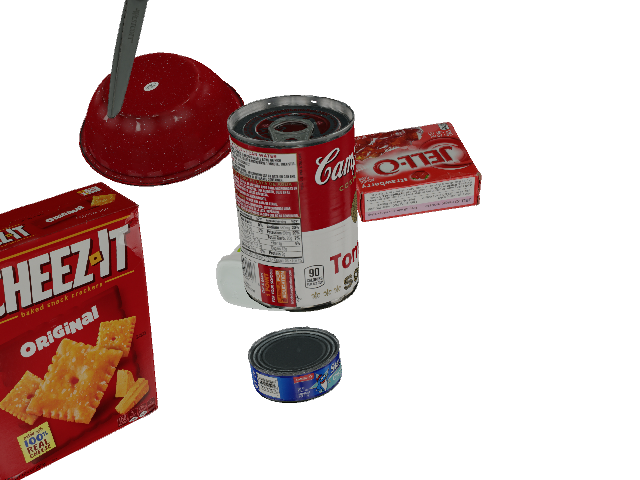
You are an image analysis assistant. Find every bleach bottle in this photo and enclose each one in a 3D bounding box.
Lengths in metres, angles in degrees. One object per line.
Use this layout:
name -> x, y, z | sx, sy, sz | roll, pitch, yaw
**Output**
bleach bottle -> -0.033, -0.009, 1.336 | 0.103, 0.068, 0.250 | 8, 34, 19

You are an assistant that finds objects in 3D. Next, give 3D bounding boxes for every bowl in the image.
bowl -> -0.153, -0.126, 0.999 | 0.162, 0.162, 0.055 | 0, -41, 8

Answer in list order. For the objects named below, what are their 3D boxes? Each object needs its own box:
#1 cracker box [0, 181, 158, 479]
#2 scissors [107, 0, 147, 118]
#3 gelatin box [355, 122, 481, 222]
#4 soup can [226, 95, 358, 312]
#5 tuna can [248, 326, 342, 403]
cracker box -> -0.226, 0.078, 0.902 | 0.163, 0.214, 0.072 | -23, 35, -36
scissors -> -0.106, -0.183, 0.738 | 0.096, 0.202, 0.016 | -5, -11, -7
gelatin box -> 0.064, -0.051, 0.774 | 0.089, 0.030, 0.073 | -9, 38, -6
soup can -> -0.014, -0.020, 0.585 | 0.068, 0.102, 0.068 | -3, 27, 1
tuna can -> -0.023, 0.116, 0.995 | 0.086, 0.034, 0.086 | -6, 24, 3
